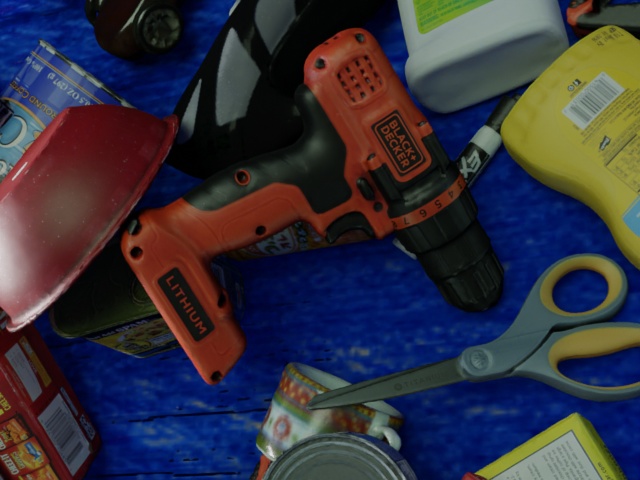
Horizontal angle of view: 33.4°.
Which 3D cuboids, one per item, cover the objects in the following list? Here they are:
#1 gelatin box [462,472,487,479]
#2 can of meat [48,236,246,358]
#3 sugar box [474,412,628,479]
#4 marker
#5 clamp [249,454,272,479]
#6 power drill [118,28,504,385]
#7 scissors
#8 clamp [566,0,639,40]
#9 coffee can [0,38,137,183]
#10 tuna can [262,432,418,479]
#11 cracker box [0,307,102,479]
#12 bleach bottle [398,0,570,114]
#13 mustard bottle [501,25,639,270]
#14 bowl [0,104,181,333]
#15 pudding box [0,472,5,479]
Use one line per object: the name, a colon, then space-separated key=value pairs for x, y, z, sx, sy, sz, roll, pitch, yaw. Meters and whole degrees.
gelatin box: x=0.085 y=0.174 z=0.535 sx=0.073 sy=0.030 sz=0.089 roll=30 pitch=89 yaw=30
can of meat: x=-0.109 y=0.036 z=0.687 sx=0.102 sy=0.083 sz=0.057 roll=-17 pitch=67 yaw=18
sugar box: x=0.091 y=0.179 z=0.576 sx=0.176 sy=0.048 sz=0.093 roll=-35 pitch=63 yaw=14
marker: x=0.088 y=-0.041 z=0.662 sx=0.020 sy=0.020 sz=0.121 roll=37 pitch=91 yaw=29
clamp: x=-0.037 y=0.224 z=0.589 sx=0.165 sy=0.036 sz=0.210 roll=-14 pitch=56 yaw=59
power drill: x=-0.004 y=0.001 z=0.608 sx=0.187 sy=0.057 sz=0.184 roll=-33 pitch=103 yaw=-5
scissors: x=0.094 y=0.051 z=0.594 sx=0.202 sy=0.016 sz=0.096 roll=1 pitch=60 yaw=1
clamp: x=0.225 y=-0.179 z=0.634 sx=0.172 sy=0.039 sz=0.120 roll=-18 pitch=67 yaw=18
coffee can: x=-0.193 y=-0.053 z=0.743 sx=0.103 sy=0.102 sz=0.140 roll=36 pitch=90 yaw=29
tuna can: x=0.012 y=0.143 z=0.554 sx=0.086 sy=0.033 sz=0.086 roll=-2 pitch=82 yaw=17
cracker box: x=-0.276 y=0.118 z=0.701 sx=0.214 sy=0.072 sz=0.164 roll=-24 pitch=103 yaw=15
bleach bottle: x=0.082 y=-0.213 z=0.698 sx=0.103 sy=0.068 sz=0.251 roll=-20 pitch=64 yaw=19
mustard bottle: x=0.197 y=-0.030 z=0.588 sx=0.096 sy=0.058 sz=0.192 roll=-43 pitch=61 yaw=0
bowl: x=-0.154 y=-0.026 z=0.628 sx=0.162 sy=0.055 sz=0.162 roll=-44 pitch=20 yaw=21
pudding box: x=-0.234 y=0.169 z=0.653 sx=0.090 sy=0.039 sz=0.113 roll=-25 pitch=105 yaw=16
